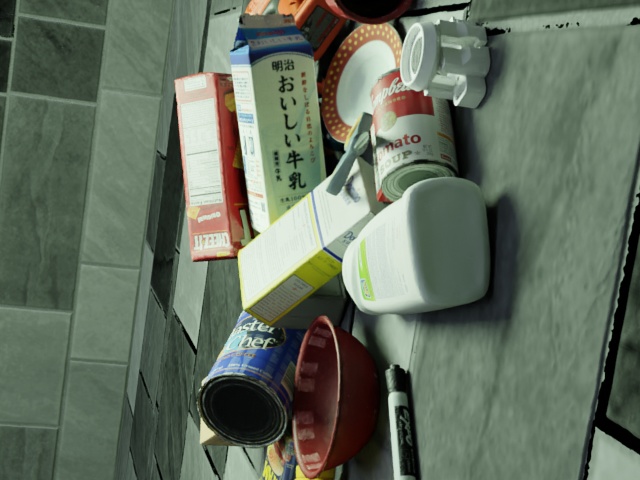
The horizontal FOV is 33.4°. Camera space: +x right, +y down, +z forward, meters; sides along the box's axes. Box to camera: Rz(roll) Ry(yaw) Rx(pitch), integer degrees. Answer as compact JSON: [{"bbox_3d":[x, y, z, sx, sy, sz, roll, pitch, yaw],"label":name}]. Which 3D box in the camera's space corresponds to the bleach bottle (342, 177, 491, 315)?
[{"bbox_3d":[0.068,0.014,0.926,0.251,0.068,0.102,161,105,-75],"label":"bleach bottle"}]

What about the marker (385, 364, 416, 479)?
[{"bbox_3d":[0.071,0.167,0.940,0.020,0.020,0.121,120,151,-56],"label":"marker"}]

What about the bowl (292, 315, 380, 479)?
[{"bbox_3d":[0.019,0.157,1.060,0.162,0.055,0.162,-174,90,-75],"label":"bowl"}]

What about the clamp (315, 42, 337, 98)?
[{"bbox_3d":[-0.012,-0.225,1.348,0.171,0.039,0.120,-94,19,-44],"label":"clamp"}]

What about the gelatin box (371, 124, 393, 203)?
[{"bbox_3d":[0.075,-0.090,1.008,0.073,0.030,0.089,118,153,-57],"label":"gelatin box"}]

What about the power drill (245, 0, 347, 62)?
[{"bbox_3d":[-0.013,-0.312,1.309,0.185,0.057,0.188,-55,30,20],"label":"power drill"}]

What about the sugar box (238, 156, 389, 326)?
[{"bbox_3d":[-0.007,0.002,1.088,0.176,0.048,0.093,-36,38,22],"label":"sugar box"}]

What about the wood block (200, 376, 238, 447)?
[{"bbox_3d":[-0.089,0.207,1.364,0.206,0.090,0.091,135,139,-65],"label":"wood block"}]

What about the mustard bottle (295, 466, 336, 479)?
[{"bbox_3d":[-0.007,0.307,1.087,0.096,0.058,0.191,103,170,-74],"label":"mustard bottle"}]

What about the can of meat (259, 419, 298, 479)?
[{"bbox_3d":[-0.027,0.248,1.191,0.102,0.057,0.084,-147,67,-72],"label":"can of meat"}]

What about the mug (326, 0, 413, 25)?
[{"bbox_3d":[0.053,-0.272,1.072,0.117,0.093,0.081,-51,14,2],"label":"mug"}]

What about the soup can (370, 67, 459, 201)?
[{"bbox_3d":[0.080,-0.089,0.917,0.069,0.068,0.102,120,151,-55],"label":"soup can"}]

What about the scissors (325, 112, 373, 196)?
[{"bbox_3d":[0.027,-0.072,0.979,0.201,0.016,0.096,-77,12,-74],"label":"scissors"}]

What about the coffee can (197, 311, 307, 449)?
[{"bbox_3d":[-0.065,0.147,1.188,0.140,0.103,0.103,-63,-7,-55],"label":"coffee can"}]

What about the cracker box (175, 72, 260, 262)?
[{"bbox_3d":[-0.084,-0.086,1.264,0.072,0.163,0.214,-6,89,35],"label":"cracker box"}]
